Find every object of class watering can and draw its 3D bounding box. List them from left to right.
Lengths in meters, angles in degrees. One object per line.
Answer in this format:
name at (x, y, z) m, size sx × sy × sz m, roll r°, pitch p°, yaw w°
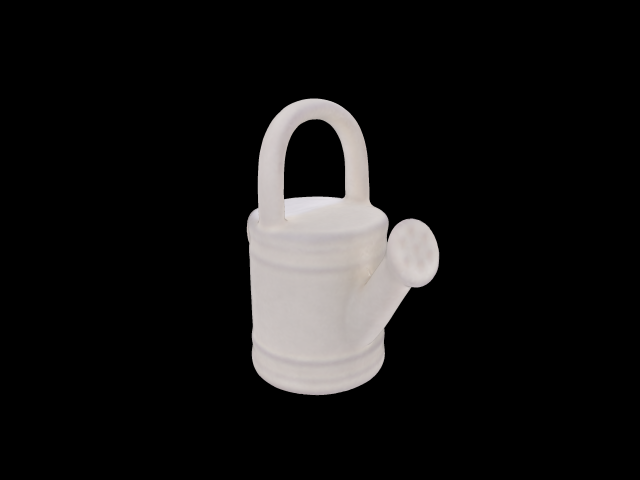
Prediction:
watering can at (0.005, 0.001, 0.401) m, size 0.172 × 0.194 × 0.101 m, roll 9°, pitch 21°, yaw 26°
